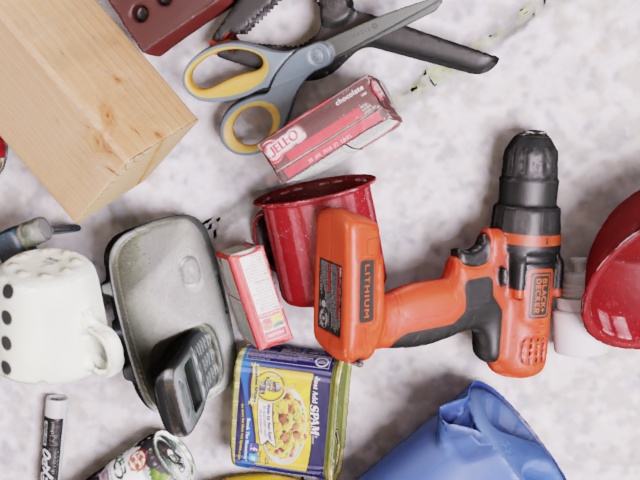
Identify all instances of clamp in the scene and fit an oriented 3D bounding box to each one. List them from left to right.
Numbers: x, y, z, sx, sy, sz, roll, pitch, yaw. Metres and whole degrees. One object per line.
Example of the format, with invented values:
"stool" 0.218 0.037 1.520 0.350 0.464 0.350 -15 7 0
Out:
"clamp" 0.015 -0.186 0.792 0.210 0.036 0.164 -10 96 13

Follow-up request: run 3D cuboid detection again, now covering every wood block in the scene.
"wood block" -0.202 -0.129 0.796 0.206 0.090 0.091 49 130 0

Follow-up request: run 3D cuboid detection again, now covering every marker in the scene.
"marker" -0.225 0.190 0.894 0.020 0.020 0.121 8 99 8

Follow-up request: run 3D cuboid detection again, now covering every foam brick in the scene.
"foam brick" -0.111 -0.182 0.806 0.078 0.051 0.053 -32 92 12

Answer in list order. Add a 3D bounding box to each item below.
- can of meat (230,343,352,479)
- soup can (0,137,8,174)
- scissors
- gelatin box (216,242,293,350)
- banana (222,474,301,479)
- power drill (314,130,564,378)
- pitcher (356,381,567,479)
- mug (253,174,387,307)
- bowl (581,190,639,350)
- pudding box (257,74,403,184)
"can of meat" -0.023 0.133 0.835 0.084 0.057 0.102 6 98 10
"soup can" -0.295 -0.068 0.826 0.068 0.102 0.068 1 98 9
"scissors" -0.004 -0.116 0.784 0.202 0.016 0.096 -5 108 16
"gelatin box" -0.051 0.041 0.810 0.030 0.089 0.073 -18 95 -11
"banana" -0.100 0.238 0.875 0.198 0.037 0.069 -39 109 13
"power drill" 0.090 0.013 0.758 0.187 0.057 0.184 -2 98 -24
"pitcher" 0.074 0.232 0.806 0.243 0.144 0.149 -40 78 16
"mug" -0.005 0.001 0.804 0.117 0.093 0.081 -2 104 40
"bowl" 0.249 0.006 0.750 0.162 0.055 0.162 -10 138 -9
"pudding box" 0.011 -0.079 0.770 0.090 0.113 0.039 -30 88 11
